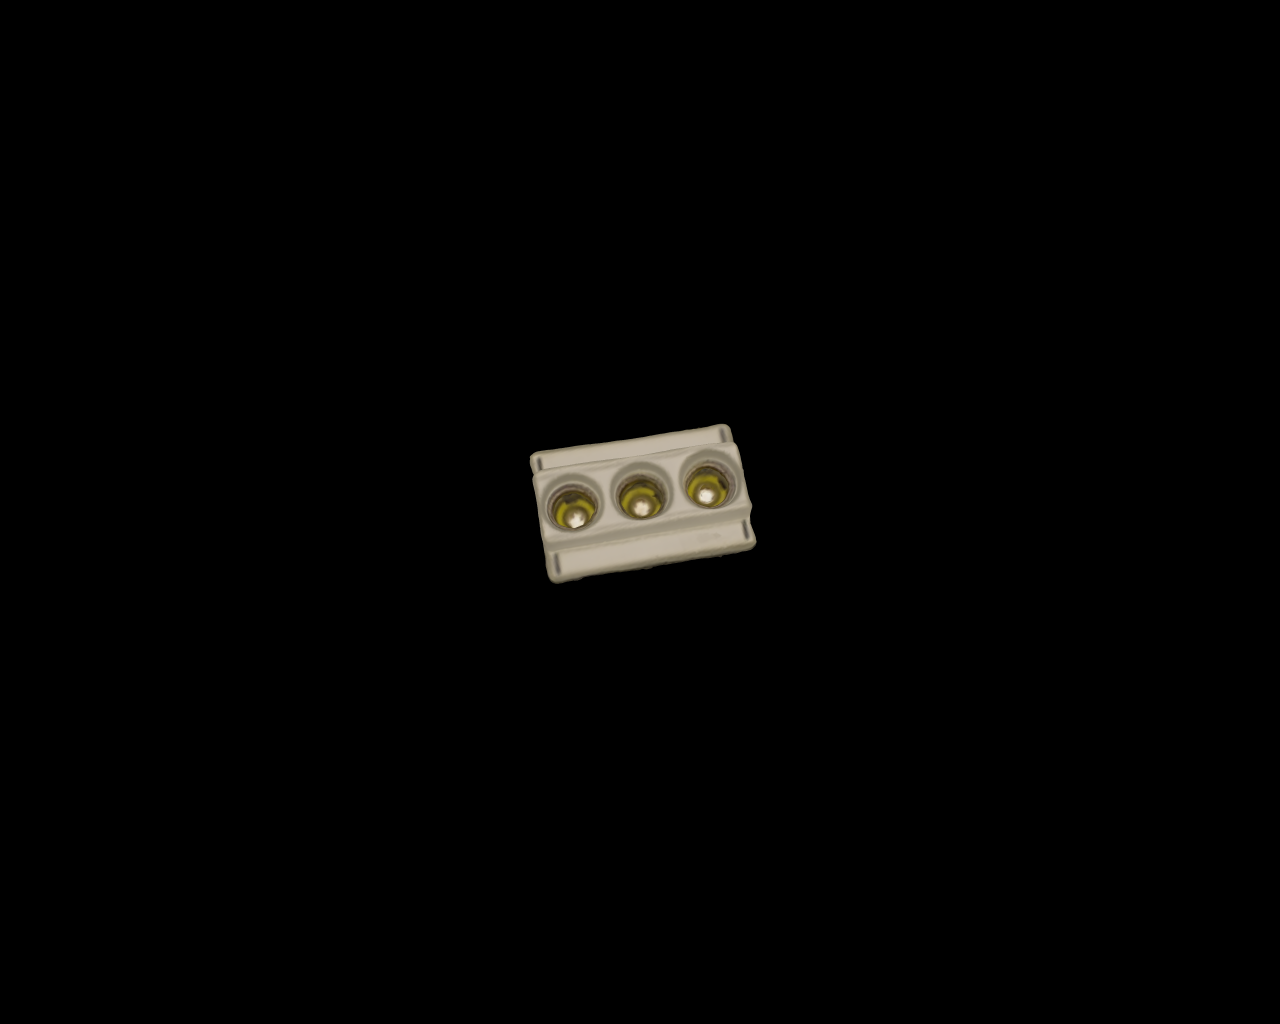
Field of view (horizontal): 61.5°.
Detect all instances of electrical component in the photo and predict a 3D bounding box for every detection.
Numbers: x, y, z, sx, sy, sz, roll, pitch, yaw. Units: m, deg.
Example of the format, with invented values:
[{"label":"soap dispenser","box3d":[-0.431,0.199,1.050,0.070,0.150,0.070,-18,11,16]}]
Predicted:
[{"label":"electrical component","box3d":[0.001,-0.003,0.650,0.121,0.079,0.063,-10,-20,-3]}]
